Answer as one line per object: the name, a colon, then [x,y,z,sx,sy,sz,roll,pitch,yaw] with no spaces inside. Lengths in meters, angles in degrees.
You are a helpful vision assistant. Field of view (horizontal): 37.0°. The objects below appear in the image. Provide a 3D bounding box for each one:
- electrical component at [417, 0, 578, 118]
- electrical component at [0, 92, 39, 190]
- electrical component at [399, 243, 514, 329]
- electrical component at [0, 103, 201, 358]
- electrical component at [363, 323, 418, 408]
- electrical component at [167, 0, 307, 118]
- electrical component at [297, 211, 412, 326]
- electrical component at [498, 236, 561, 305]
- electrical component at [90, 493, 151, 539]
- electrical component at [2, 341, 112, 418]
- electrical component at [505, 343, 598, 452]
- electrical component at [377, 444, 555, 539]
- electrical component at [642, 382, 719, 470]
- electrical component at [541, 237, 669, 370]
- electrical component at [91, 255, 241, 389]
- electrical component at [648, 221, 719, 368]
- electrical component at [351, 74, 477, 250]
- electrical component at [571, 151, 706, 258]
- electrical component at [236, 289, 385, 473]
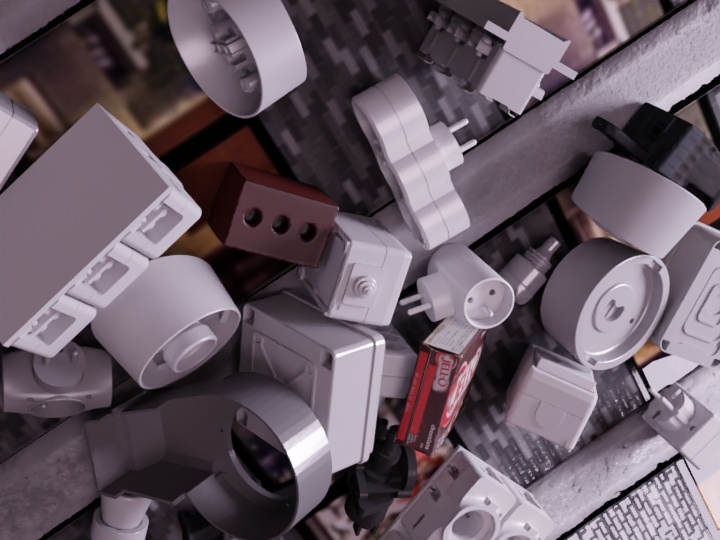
electrical component: [0.090,-0.159,0.767,0.079,0.121,0.063,23,106,-26]
electrical component: [-0.264,-0.092,0.711,0.077,0.047,0.065,31,99,-28]
electrical component: [0.071,0.018,0.861,0.079,0.077,0.043,-19,117,-11]
electrical component: [-0.195,-0.024,0.736,0.150,0.089,0.062,-43,158,2]
electrical component: [0.006,0.088,0.873,0.047,0.065,0.076,7,109,-22]
electrical component: [-0.082,-0.155,0.724,0.064,0.099,0.099,-31,119,-13]
electrical component: [0.000,0.000,0.816,0.061,0.096,0.061,11,108,-23]
electrical component: [0.144,-0.002,0.903,0.061,0.035,0.035,-48,119,2]
electrical component: [-0.190,0.193,0.860,0.045,0.045,0.055,8,109,-22]
electrical component: [-0.220,0.075,0.785,0.077,0.044,0.079,-1,155,-19]
electrical component: [0.165,0.102,0.925,0.062,0.096,0.061,24,104,3]
electrical component: [0.077,0.267,0.978,0.105,0.060,0.186,36,97,-28]
electrical component: [0.294,0.134,0.996,0.047,0.065,0.077,-46,119,3]
electrical component: [0.203,0.024,0.915,0.108,0.060,0.108,-19,125,-28]
electrical component: [-0.140,0.039,0.793,0.099,0.064,0.099,-36,163,-13]
electrical component: [0.301,0.021,0.956,0.078,0.057,0.113,19,104,-25]
electrical component: [0.055,-0.089,0.823,0.074,0.052,0.138,-30,119,-6]
electrical component: [0.224,-0.056,0.873,0.099,0.099,0.064,24,108,-27]
electrical component: [-0.040,0.085,0.827,0.056,0.109,0.108,-15,119,-42]
